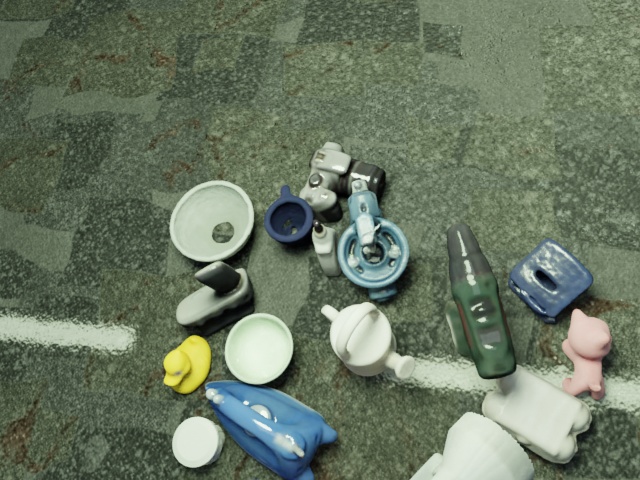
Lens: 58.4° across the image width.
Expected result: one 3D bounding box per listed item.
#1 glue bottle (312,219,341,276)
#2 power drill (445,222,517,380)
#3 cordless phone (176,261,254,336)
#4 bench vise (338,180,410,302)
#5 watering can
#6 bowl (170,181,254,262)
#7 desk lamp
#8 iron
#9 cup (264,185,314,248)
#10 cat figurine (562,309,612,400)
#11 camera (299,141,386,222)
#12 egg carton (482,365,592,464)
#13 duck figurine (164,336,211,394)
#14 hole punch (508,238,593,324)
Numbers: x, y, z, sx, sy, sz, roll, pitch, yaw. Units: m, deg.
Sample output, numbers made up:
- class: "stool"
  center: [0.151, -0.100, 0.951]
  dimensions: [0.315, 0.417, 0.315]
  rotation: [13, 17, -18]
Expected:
- class: "glue bottle"
  center: [0.009, 0.004, 1.005]
  dimensions: [0.037, 0.173, 0.078]
  rotation: [-7, 68, 9]
- class: "power drill"
  center: [0.241, 0.108, 0.899]
  dimensions: [0.075, 0.209, 0.229]
  rotation: [-16, 67, 5]
- class: "cordless phone"
  center: [-0.201, 0.091, 1.007]
  dimensions: [0.147, 0.185, 0.094]
  rotation: [-32, 66, -2]
- class: "bench vise"
  center: [0.071, -0.014, 0.974]
  dimensions: [0.121, 0.220, 0.207]
  rotation: [-29, 66, -1]
- class: "watering can"
  center: [0.074, 0.158, 0.921]
  dimensions: [0.172, 0.194, 0.101]
  rotation: [12, 72, 16]
- class: "bowl"
  center: [-0.199, -0.026, 1.112]
  dimensions: [0.167, 0.075, 0.167]
  rotation: [-4, 68, 10]
- class: "desk lamp"
  center: [0.191, 0.354, 0.811]
  dimensions: [0.203, 0.214, 0.117]
  rotation: [-44, 67, -7]
- class: "iron"
  center: [-0.108, 0.292, 0.934]
  dimensions: [0.257, 0.142, 0.119]
  rotation: [25, 76, 19]
- class: "cup"
  center: [-0.051, -0.036, 1.075]
  dimensions: [0.091, 0.095, 0.117]
  rotation: [-12, 67, 7]
- class: "cat figurine"
  center: [0.418, 0.176, 0.887]
  dimensions: [0.067, 0.118, 0.128]
  rotation: [0, 69, 12]
- class: "camera"
  center: [0.046, -0.109, 1.081]
  dimensions: [0.136, 0.101, 0.143]
  rotation: [16, 73, 17]
- class: "egg carton"
  center: [0.335, 0.270, 0.893]
  dimensions: [0.150, 0.069, 0.107]
  rotation: [28, 77, 20]
- class: "duck figurine"
  center: [-0.244, 0.218, 1.020]
  dimensions: [0.077, 0.086, 0.105]
  rotation: [16, 73, 17]
- class: "hole punch"
  center: [0.380, 0.069, 0.950]
  dimensions: [0.101, 0.091, 0.108]
  rotation: [-39, 67, -5]
